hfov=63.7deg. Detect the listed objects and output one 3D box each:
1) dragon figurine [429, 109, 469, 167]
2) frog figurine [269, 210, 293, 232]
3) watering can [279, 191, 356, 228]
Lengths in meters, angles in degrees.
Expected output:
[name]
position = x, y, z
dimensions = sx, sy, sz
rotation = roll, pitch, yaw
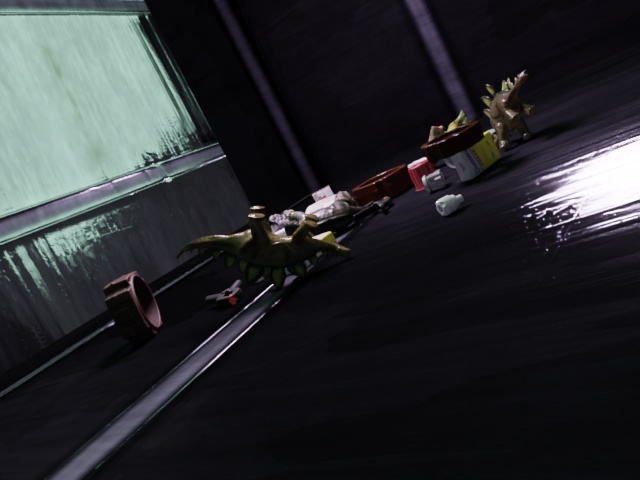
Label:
[dragon figurine]
position = 0.515, -0.382, 2.053
dimensions = 0.241, 0.124, 0.407
rotation = -40, -23, 11
[frog figurine]
position = -0.155, -0.044, 2.242
dimensions = 0.139, 0.124, 0.156
rotation = -40, -23, -28
[watering can]
position = 0.006, -0.094, 1.878
dimensions = 0.222, 0.104, 0.349
rotation = -24, -4, 24
